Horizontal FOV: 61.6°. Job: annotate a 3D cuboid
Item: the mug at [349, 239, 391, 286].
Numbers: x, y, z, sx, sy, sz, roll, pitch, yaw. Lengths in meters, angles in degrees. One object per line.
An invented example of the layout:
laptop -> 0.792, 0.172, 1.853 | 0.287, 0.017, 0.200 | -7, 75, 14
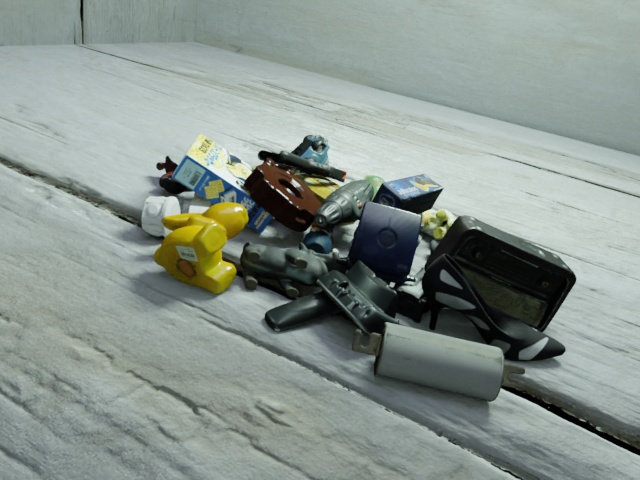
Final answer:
mug -> 0.110, 0.048, 1.001 | 0.109, 0.080, 0.107 | 12, 38, -10

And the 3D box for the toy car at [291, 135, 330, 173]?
toy car -> -0.032, -0.192, 1.394 | 0.102, 0.161, 0.109 | 48, -4, -32

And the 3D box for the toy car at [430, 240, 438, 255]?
toy car -> 0.263, 0.048, 1.074 | 0.089, 0.053, 0.202 | 0, 18, 11

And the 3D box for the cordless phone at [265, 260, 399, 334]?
cordless phone -> 0.018, 0.116, 0.840 | 0.184, 0.088, 0.147 | -17, 36, -25

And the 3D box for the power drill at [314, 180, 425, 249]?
power drill -> 0.104, -0.034, 1.098 | 0.207, 0.086, 0.232 | 27, 30, 4

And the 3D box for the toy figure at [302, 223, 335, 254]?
toy figure -> -0.001, -0.005, 1.072 | 0.058, 0.064, 0.154 | 22, 22, -1

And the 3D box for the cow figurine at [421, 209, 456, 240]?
cow figurine -> 0.287, -0.029, 1.208 | 0.098, 0.068, 0.168 | 15, 5, -45

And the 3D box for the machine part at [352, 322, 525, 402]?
machine part -> 0.166, 0.172, 0.759 | 0.243, 0.079, 0.079 | 12, 26, 3

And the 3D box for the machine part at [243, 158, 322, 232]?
machine part -> -0.072, -0.093, 1.114 | 0.179, 0.056, 0.179 | 35, 22, -16

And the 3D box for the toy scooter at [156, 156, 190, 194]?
toy scooter -> -0.313, -0.164, 1.280 | 0.184, 0.075, 0.135 | -20, 38, -40

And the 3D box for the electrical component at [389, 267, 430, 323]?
electrical component -> 0.168, 0.091, 0.957 | 0.075, 0.047, 0.119 | 21, 27, 19

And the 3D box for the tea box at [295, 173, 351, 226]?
tea box -> 0.002, -0.097, 1.260 | 0.098, 0.068, 0.170 | -9, 32, -35

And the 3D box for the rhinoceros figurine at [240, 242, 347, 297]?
rhinoceros figurine -> -0.048, 0.048, 0.950 | 0.190, 0.073, 0.112 | 6, 15, -3

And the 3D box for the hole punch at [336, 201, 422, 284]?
hole punch -> 0.112, 0.004, 0.931 | 0.142, 0.092, 0.116 | 16, 51, -1

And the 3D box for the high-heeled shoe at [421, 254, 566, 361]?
high-heeled shoe -> 0.283, 0.105, 0.861 | 0.249, 0.145, 0.086 | 10, 27, 4

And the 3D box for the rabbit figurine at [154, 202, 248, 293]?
rabbit figurine -> -0.196, -0.002, 0.939 | 0.163, 0.121, 0.173 | 0, 38, 33

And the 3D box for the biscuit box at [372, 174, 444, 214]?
biscuit box -> 0.182, -0.089, 1.108 | 0.059, 0.062, 0.202 | 39, 30, 21

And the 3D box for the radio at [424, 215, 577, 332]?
radio -> 0.311, 0.058, 0.929 | 0.229, 0.131, 0.073 | 23, 22, -10
